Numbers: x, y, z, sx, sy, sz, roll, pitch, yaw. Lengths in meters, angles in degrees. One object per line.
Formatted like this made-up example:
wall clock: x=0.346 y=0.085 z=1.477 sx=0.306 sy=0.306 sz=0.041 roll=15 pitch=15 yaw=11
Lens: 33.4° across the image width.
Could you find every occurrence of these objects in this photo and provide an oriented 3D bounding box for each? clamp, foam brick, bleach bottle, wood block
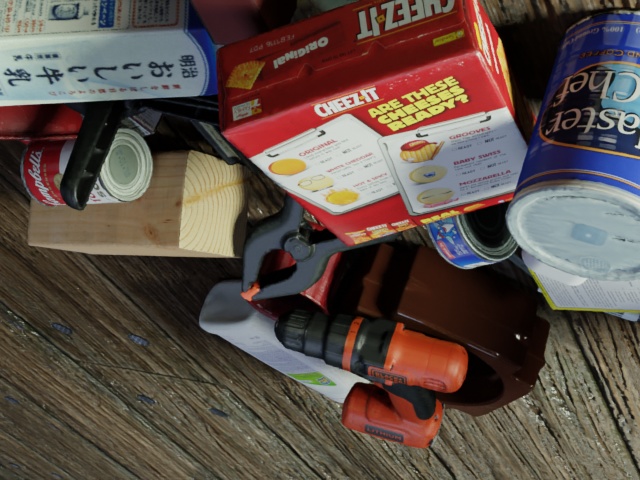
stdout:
clamp: x=-0.006 y=0.001 z=0.967 sx=0.120 sy=0.039 sz=0.172 roll=35 pitch=123 yaw=-2
foam brick: x=-0.045 y=-0.174 z=0.705 sx=0.053 sy=0.078 sz=0.051 roll=9 pitch=153 yaw=27
clamp: x=-0.140 y=-0.115 z=0.826 sx=0.164 sy=0.210 sz=0.036 roll=-18 pitch=137 yaw=-13
bleach bottle: x=-0.026 y=0.136 z=1.295 sx=0.103 sy=0.068 sz=0.250 roll=-3 pitch=147 yaw=43
wood block: x=-0.177 y=-0.032 z=1.028 sx=0.206 sy=0.090 sz=0.090 roll=0 pitch=173 yaw=36

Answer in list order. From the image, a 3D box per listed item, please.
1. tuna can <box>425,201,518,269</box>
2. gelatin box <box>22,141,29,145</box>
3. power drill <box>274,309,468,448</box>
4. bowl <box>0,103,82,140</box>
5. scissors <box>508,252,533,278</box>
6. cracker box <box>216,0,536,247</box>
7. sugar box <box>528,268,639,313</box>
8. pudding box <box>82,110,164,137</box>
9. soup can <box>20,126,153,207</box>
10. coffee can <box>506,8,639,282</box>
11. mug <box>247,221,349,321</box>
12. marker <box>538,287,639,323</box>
tuna can: x=0.124 y=-0.021 z=0.855 sx=0.086 sy=0.086 sz=0.034 roll=37 pitch=149 yaw=-29
gelatin box: x=-0.271 y=-0.118 z=1.032 sx=0.073 sy=0.030 sz=0.089 roll=37 pitch=150 yaw=-29
power drill: x=0.052 y=0.136 z=1.046 sx=0.184 sy=0.057 sz=0.187 roll=14 pitch=153 yaw=15
bowl: x=-0.267 y=-0.113 z=0.872 sx=0.162 sy=0.055 sz=0.162 roll=2 pitch=-171 yaw=-1
scissors: x=0.128 y=-0.008 z=0.946 sx=0.096 sy=0.016 sz=0.201 roll=-2 pitch=142 yaw=45
cracker box: x=0.051 y=-0.078 z=0.715 sx=0.164 sy=0.072 sz=0.213 roll=-16 pitch=155 yaw=18
sugar box: x=0.265 y=0.022 z=0.878 sx=0.176 sy=0.048 sz=0.093 roll=-1 pitch=146 yaw=32
pudding box: x=-0.206 y=-0.130 z=0.952 sx=0.113 sy=0.039 sz=0.090 roll=36 pitch=150 yaw=-32
soup can: x=-0.209 y=-0.065 z=0.956 sx=0.102 sy=0.068 sz=0.068 roll=-1 pitch=146 yaw=36
coffee can: x=0.185 y=-0.059 z=0.675 sx=0.103 sy=0.140 sz=0.103 roll=17 pitch=154 yaw=9
mug: x=-0.024 y=0.037 z=1.081 sx=0.093 sy=0.081 sz=0.117 roll=25 pitch=154 yaw=-7
marker: x=0.260 y=0.057 z=0.975 sx=0.121 sy=0.020 sz=0.020 roll=18 pitch=154 yaw=8
